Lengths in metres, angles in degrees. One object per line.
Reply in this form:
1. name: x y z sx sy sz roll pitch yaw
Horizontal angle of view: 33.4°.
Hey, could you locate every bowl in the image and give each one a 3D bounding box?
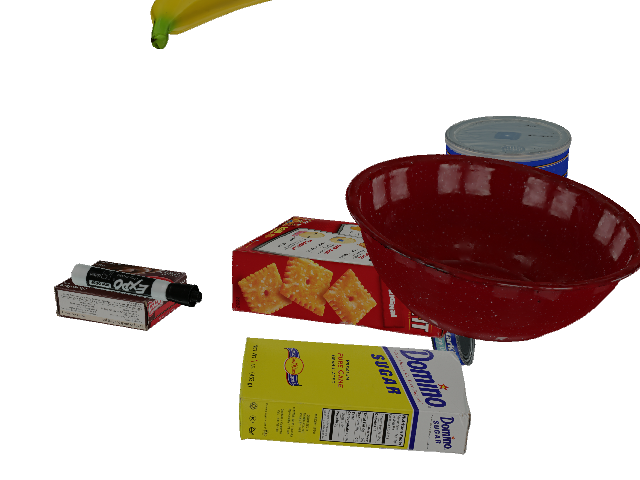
1. bowl: 0.090 0.008 0.579 0.162 0.055 0.162 6 26 -3

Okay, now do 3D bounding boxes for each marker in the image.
1. marker: -0.155 0.038 0.902 0.121 0.020 0.020 9 3 21

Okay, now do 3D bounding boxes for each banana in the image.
1. banana: -0.038 -0.174 0.732 0.197 0.070 0.037 -24 -34 -21

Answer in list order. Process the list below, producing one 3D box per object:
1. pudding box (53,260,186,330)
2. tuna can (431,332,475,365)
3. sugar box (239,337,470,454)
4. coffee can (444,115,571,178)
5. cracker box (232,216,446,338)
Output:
1. pudding box: -0.211 0.057 1.137 0.114 0.039 0.090 5 18 20
2. tuna can: 0.158 0.108 1.276 0.034 0.086 0.086 -7 -3 21
3. sugar box: 0.025 0.121 0.845 0.176 0.048 0.093 1 26 -1
4. coffee can: 0.156 -0.024 0.904 0.103 0.140 0.103 -2 23 1
5. cracker box: 0.040 0.034 1.070 0.214 0.072 0.164 7 15 19
